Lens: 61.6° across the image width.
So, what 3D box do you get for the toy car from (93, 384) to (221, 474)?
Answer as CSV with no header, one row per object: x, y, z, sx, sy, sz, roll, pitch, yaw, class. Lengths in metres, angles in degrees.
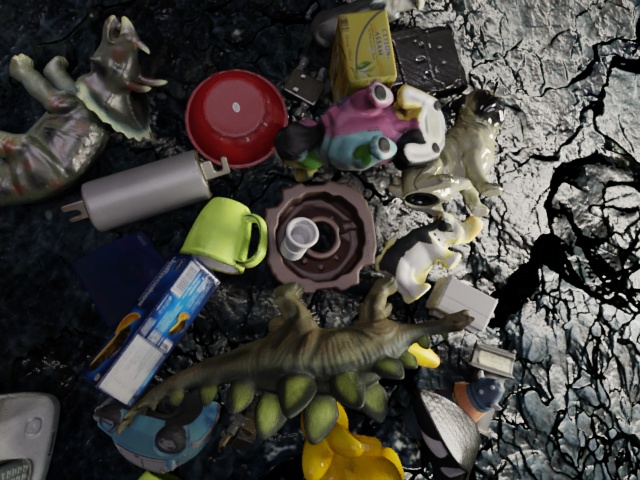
-0.224,0.264,0.738,0.162,0.109,0.102,10,107,4,toy car

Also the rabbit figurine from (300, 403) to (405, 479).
0.023,0.295,0.740,0.122,0.162,0.173,-33,69,5,rabbit figurine

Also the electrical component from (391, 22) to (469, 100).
0.153,-0.271,0.848,0.134,0.058,0.115,-15,83,-6,electrical component

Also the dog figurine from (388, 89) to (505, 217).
0.196,-0.144,0.827,0.172,0.121,0.190,7,69,-7,dog figurine

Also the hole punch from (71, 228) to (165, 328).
-0.274,0.056,0.764,0.116,0.092,0.142,-33,83,-11,hole punch

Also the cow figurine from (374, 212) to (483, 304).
0.164,0.008,0.814,0.167,0.068,0.098,-44,82,-9,cow figurine

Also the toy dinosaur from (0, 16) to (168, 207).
-0.385,-0.135,0.767,0.192,0.131,0.405,38,88,1,toy dinosaur

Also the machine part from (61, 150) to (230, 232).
-0.250,-0.071,0.784,0.243,0.079,0.079,-19,85,-7,machine part

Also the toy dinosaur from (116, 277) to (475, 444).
-0.024,0.157,0.709,0.472,0.104,0.199,-10,42,1,toy dinosaur

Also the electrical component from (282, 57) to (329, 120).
-0.027,-0.238,0.847,0.063,0.021,0.094,28,83,-1,electrical component

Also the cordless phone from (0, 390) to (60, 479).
-0.418,0.271,0.678,0.089,0.184,0.146,9,83,1,cordless phone

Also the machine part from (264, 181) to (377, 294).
-0.002,-0.002,0.806,0.179,0.056,0.179,1,83,-5,machine part

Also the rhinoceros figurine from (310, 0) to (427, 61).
0.073,-0.350,0.824,0.190,0.112,0.073,-24,83,1,rhinoceros figurine

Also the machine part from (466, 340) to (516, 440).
0.250,0.225,0.810,0.084,0.039,0.139,16,81,-11,machine part

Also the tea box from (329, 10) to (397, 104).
0.057,-0.243,0.780,0.068,0.169,0.098,-8,85,-5,tea box

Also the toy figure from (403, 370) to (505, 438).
0.193,0.236,0.768,0.154,0.058,0.064,-30,84,21,toy figure

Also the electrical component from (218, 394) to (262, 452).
-0.110,0.260,0.751,0.045,0.102,0.078,21,58,-6,electrical component

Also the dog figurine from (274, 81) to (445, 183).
0.045,-0.142,0.774,0.191,0.219,0.108,-2,86,-39,dog figurine

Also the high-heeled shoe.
0.154,0.309,0.738,0.145,0.086,0.248,-28,99,36,high-heeled shoe

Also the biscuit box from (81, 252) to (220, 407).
-0.219,0.112,0.709,0.059,0.063,0.202,48,63,-32,biscuit box
